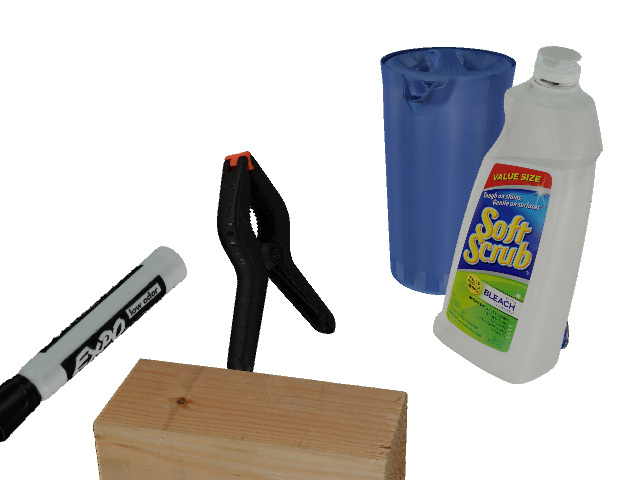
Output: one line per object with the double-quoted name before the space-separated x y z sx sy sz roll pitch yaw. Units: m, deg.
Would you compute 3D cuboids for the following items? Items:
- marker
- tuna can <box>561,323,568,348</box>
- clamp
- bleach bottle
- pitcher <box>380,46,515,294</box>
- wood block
"marker" -0.102 0.043 0.459 0.020 0.020 0.121 0 33 42
"tuna can" 0.247 0.086 1.208 0.033 0.086 0.086 -15 2 -7
"clamp" -0.049 0.018 1.032 0.036 0.210 0.164 -10 1 34
"bleach bottle" 0.147 -0.021 0.783 0.067 0.251 0.103 -21 39 -36
"pitcher" 0.133 -0.076 1.105 0.149 0.243 0.145 -7 24 -15
"wood block" -0.046 0.155 0.770 0.206 0.090 0.090 6 27 13
